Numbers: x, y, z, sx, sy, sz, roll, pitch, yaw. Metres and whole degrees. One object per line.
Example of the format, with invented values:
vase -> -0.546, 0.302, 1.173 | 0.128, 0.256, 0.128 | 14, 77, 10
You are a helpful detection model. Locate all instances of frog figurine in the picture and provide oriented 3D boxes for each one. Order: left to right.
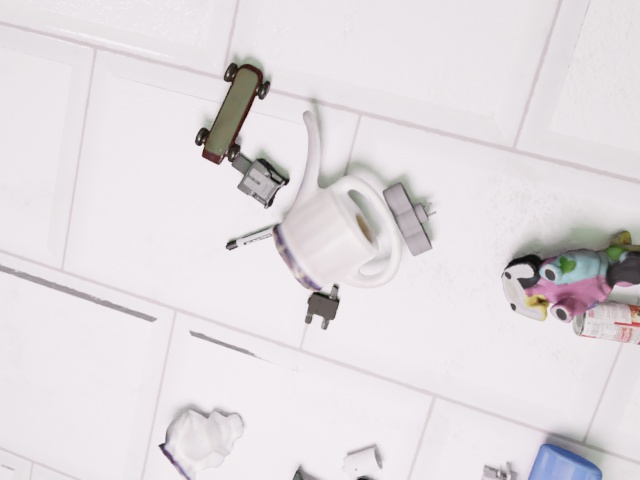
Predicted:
frog figurine -> -0.249, 0.423, 1.108 | 0.161, 0.121, 0.138 | -37, 81, -21

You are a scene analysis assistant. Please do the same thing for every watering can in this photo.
watering can -> 0.003, -0.049, 0.968 | 0.222, 0.104, 0.349 | -34, 86, 17
